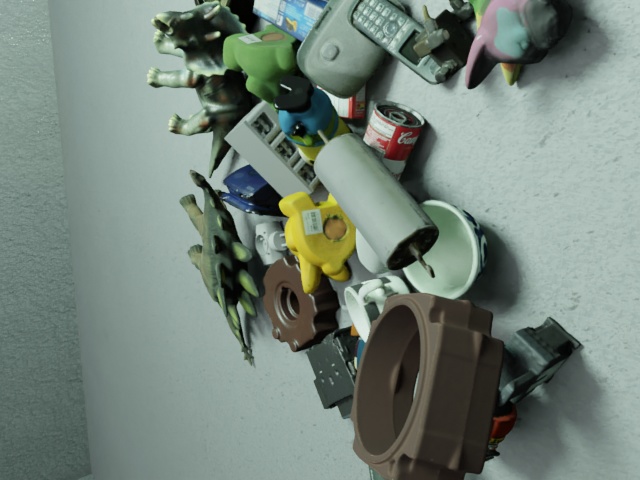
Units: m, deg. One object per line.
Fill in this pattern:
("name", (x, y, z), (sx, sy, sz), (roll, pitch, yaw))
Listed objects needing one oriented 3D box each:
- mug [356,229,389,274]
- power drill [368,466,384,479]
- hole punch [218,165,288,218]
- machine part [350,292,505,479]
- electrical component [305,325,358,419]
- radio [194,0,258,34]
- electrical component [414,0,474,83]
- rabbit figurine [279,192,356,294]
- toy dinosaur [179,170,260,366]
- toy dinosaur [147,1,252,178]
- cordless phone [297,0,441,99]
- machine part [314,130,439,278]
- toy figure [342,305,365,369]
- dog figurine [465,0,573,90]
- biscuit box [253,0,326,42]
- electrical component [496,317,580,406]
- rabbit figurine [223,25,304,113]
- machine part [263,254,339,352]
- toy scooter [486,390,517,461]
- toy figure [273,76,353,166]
("mug", (0.081, -0.012, 0.755), (0.110, 0.081, 0.107), (40, 137, 35))
("power drill", (0.125, 0.355, 0.757), (0.207, 0.086, 0.232), (113, 146, -77))
("hole punch", (-0.105, -0.094, 0.960), (0.142, 0.116, 0.092), (31, 114, 45))
("machine part", (0.110, 0.164, 0.611), (0.201, 0.087, 0.201), (158, 128, -72))
("electrical component", (0.040, 0.221, 0.887), (0.115, 0.058, 0.134), (-48, 60, 50))
("radio", (-0.148, -0.476, 0.950), (0.229, 0.073, 0.131), (-50, 59, 46))
("electrical component", (0.145, -0.231, 0.606), (0.078, 0.102, 0.045), (49, 145, -1))
("rabbit figurine", (-0.002, -0.003, 0.866), (0.173, 0.122, 0.162), (-2, 107, 67))
("toy dinosaur", (-0.193, 0.064, 1.081), (0.199, 0.105, 0.470), (-126, 21, -45))
("toy dinosaur", (-0.196, -0.274, 1.006), (0.404, 0.192, 0.131), (70, -153, -52))
("cordless phone", (0.075, -0.234, 0.697), (0.184, 0.088, 0.146), (44, 108, 19))
("machine part", (0.066, -0.049, 0.655), (0.243, 0.079, 0.079), (54, 137, 27))
("toy figure", (0.076, 0.153, 0.818), (0.058, 0.064, 0.154), (92, 167, -81))
("dog figurine", (0.169, -0.270, 0.552), (0.192, 0.108, 0.219), (23, 119, 48))
("biscuit box", (-0.026, -0.348, 0.828), (0.203, 0.063, 0.059), (44, 130, 38))
("electrical component", (0.216, 0.135, 0.575), (0.048, 0.119, 0.074), (48, 136, 34))
("rabbit figurine", (-0.062, -0.250, 0.888), (0.159, 0.121, 0.170), (34, 143, 36))
("machine part", (-0.040, 0.111, 0.968), (0.180, 0.056, 0.179), (15, 109, 51))
("toy scooter", (0.174, 0.215, 0.671), (0.184, 0.075, 0.135), (-148, 58, -71))
("toy figure", (-0.004, -0.157, 0.761), (0.089, 0.180, 0.082), (35, 84, 23))
